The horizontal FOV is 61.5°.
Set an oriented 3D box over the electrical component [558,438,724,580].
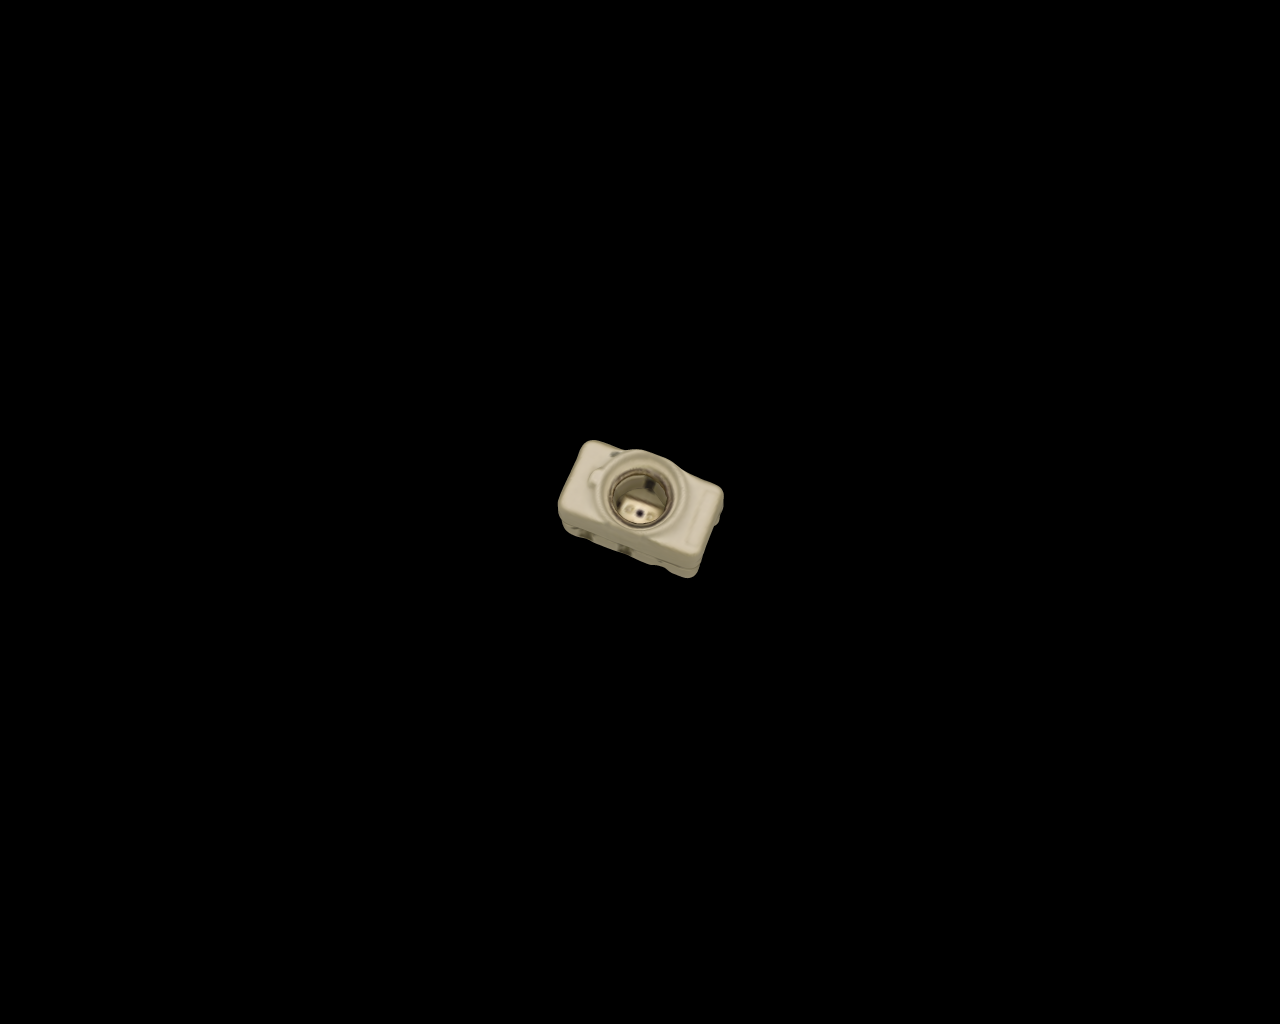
[{"bbox_3d":[0.001,-0.003,0.650,0.089,0.050,0.055,21,-18,7],"label":"electrical component"}]
